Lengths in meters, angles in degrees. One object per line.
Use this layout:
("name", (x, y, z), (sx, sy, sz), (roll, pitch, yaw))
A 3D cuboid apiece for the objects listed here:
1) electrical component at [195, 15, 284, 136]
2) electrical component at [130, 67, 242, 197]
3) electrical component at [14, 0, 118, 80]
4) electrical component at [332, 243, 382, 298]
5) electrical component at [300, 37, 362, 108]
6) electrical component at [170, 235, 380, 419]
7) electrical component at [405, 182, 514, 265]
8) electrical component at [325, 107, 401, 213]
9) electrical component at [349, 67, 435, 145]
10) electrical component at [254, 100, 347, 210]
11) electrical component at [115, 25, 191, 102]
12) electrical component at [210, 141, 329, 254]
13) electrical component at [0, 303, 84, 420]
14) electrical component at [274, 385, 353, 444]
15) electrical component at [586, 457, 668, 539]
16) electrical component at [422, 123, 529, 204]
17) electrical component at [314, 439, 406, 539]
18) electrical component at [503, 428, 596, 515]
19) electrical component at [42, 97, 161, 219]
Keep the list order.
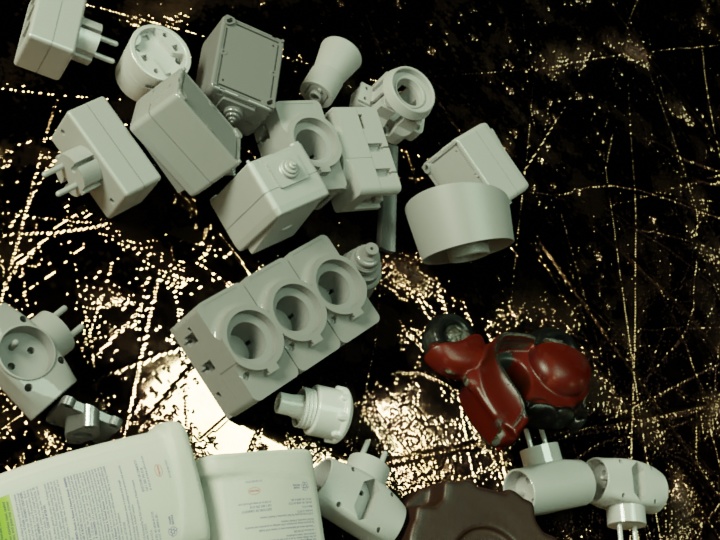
("electrical component", (-0.113, -0.167, 0.967), (0.062, 0.061, 0.096), (19, 59, -25))
("electrical component", (-0.143, -0.109, 0.904), (0.096, 0.061, 0.061), (49, 15, -27))
("electrical component", (-0.242, -0.196, 0.905), (0.077, 0.047, 0.065), (18, 59, -26))
("electrical component", (0.000, 0.000, 0.955), (0.040, 0.078, 0.040), (8, 60, -13))
("electrical component", (-0.031, -0.189, 1.046), (0.044, 0.044, 0.065), (36, 58, -14))
("electrical component", (-0.066, 0.043, 0.896), (0.150, 0.062, 0.089), (-31, 87, -39))
("electrical component", (0.096, -0.042, 1.023), (0.099, 0.099, 0.064), (-5, 77, -35))
("electrical component", (-0.008, -0.104, 1.013), (0.056, 0.050, 0.089), (-7, 72, -35))
("electrical component", (0.038, -0.165, 1.068), (0.078, 0.057, 0.058), (23, 57, -23))
("electrical component", (-0.053, -0.106, 0.980), (0.050, 0.056, 0.089), (-8, 73, -36))
("electrical component", (-0.182, -0.177, 0.936), (0.055, 0.047, 0.055), (14, 61, -28))
("electrical component", (-0.073, -0.062, 0.920), (0.062, 0.096, 0.061), (-27, 84, -39))
("electrical component", (-0.237, 0.056, 0.789), (0.077, 0.044, 0.079), (49, 50, -5))
("electrical component", (-0.039, 0.116, 0.892), (0.062, 0.048, 0.048), (15, 60, -19))
("electrical component", (0.254, 0.225, 1.032), (0.077, 0.043, 0.079), (16, 60, -26))
("electrical component", (0.122, -0.090, 1.085), (0.061, 0.062, 0.096), (-33, 88, -39))
("electrical component", (0.001, 0.178, 0.888), (0.077, 0.043, 0.079), (36, 53, -15))
("electrical component", (0.171, 0.184, 0.996), (0.077, 0.044, 0.079), (-1, 69, -34))
("electrical component", (-0.219, -0.083, 0.866), (0.076, 0.047, 0.083), (-35, 89, -39))
